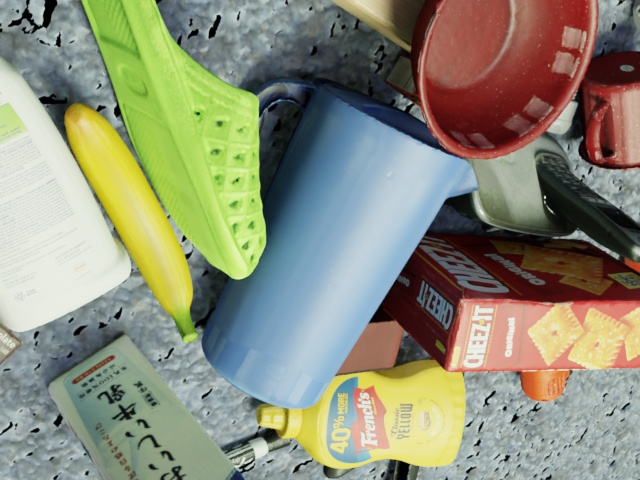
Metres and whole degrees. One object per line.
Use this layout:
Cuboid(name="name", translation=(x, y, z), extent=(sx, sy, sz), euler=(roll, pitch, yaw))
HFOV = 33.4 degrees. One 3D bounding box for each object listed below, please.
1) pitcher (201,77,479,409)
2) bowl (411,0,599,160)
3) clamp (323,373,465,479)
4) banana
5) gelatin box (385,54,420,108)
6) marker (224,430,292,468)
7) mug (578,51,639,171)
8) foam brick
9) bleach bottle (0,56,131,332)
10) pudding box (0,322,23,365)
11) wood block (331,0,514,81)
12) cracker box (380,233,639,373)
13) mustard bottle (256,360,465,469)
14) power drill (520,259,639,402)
Cuboid(name="pitcher", translation=(-0.005, 0.001, 0.829), extent=(0.144, 0.149, 0.243), euler=(9, 113, -54))
Cuboid(name="bowl", translation=(0.119, -0.141, 0.752), extent=(0.161, 0.055, 0.162), euler=(-17, 125, -27))
Cuboid(name="clamp", translation=(0.090, 0.190, 1.050), extent=(0.171, 0.039, 0.120), euler=(-47, 132, -4))
Cuboid(name="banana", translation=(-0.130, -0.020, 0.757), extent=(0.037, 0.070, 0.197), euler=(-31, 120, -12))
Cuboid(name="gelatin box", translation=(0.105, -0.109, 0.858), extent=(0.073, 0.089, 0.030), euler=(29, 96, -42))
Cuboid(name="marker", translation=(-0.078, 0.194, 0.948), extent=(0.120, 0.020, 0.020), euler=(-19, 125, -26))
Cuboid(name="mug", translation=(0.273, -0.115, 0.971), extent=(0.117, 0.093, 0.081), euler=(-38, 128, -35))
Cuboid(name="foam brick", translation=(0.026, 0.083, 0.936), extent=(0.078, 0.053, 0.051), euler=(-3, 116, -35))
Cuboid(name="bleach bottle", translation=(-0.209, -0.064, 0.681), extent=(0.102, 0.068, 0.251), euler=(-29, 126, -19))
Cuboid(name="pudding box", translation=(-0.274, 0.065, 0.722), extent=(0.090, 0.039, 0.113), euler=(-46, 132, -6))
Cuboid(name="wood block", translation=(0.080, -0.189, 0.795), extent=(0.205, 0.090, 0.091), euler=(23, 100, -42))
Cuboid(name="cracker box", translation=(0.173, 0.048, 0.915), extent=(0.213, 0.164, 0.072), euler=(2, 108, -21))
Cuboid(name="mustard bottle", translation=(0.035, 0.157, 0.965), extent=(0.191, 0.058, 0.096), euler=(3, 98, -21))
Cuboid(name="power drill", translation=(0.278, 0.059, 1.100), extent=(0.187, 0.057, 0.184), euler=(-22, 124, -22))
